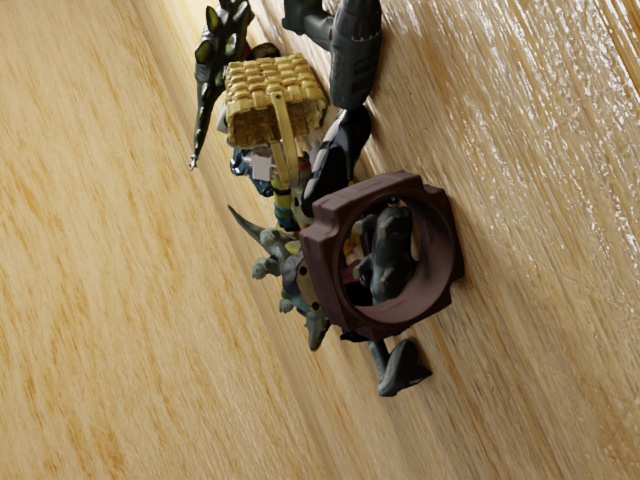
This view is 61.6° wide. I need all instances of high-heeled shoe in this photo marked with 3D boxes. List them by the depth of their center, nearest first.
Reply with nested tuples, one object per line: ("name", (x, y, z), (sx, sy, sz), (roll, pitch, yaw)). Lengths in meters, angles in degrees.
("high-heeled shoe", (0.019, -0.132, 0.919), (0.249, 0.086, 0.145), (143, 131, -64))

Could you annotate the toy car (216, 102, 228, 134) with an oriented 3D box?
("toy car", (-0.192, -0.346, 1.278), (0.201, 0.056, 0.074), (-60, 19, 23))

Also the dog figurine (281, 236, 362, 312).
("dog figurine", (-0.019, 0.051, 1.009), (0.108, 0.191, 0.219), (56, 157, -12))

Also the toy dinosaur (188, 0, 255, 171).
("toy dinosaur", (-0.205, -0.367, 1.086), (0.198, 0.105, 0.471), (-138, 58, -84))

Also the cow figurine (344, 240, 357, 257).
("cow figurine", (0.018, 0.007, 1.170), (0.098, 0.068, 0.167), (62, 148, 7))

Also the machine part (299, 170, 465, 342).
("machine part", (0.088, 0.020, 0.732), (0.087, 0.201, 0.201), (25, 135, 64))

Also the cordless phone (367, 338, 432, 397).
("cordless phone", (0.133, 0.209, 1.067), (0.146, 0.089, 0.184), (103, 146, -65))

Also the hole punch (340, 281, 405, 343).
("hole punch", (0.088, 0.128, 1.022), (0.092, 0.142, 0.115), (-171, 74, -70))

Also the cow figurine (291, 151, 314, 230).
("cow figurine", (-0.029, -0.106, 1.177), (0.127, 0.085, 0.194), (60, 167, 22))

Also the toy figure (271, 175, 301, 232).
("toy figure", (-0.074, -0.099, 1.292), (0.082, 0.089, 0.180), (17, 127, 15))

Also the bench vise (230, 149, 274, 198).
("bench vise", (-0.148, -0.235, 1.345), (0.240, 0.129, 0.224), (-62, 39, 44))

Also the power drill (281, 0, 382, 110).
("power drill", (0.019, -0.316, 0.761), (0.207, 0.086, 0.231), (49, 159, 31))

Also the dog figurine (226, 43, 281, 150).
("dog figurine", (-0.143, -0.302, 1.137), (0.121, 0.172, 0.190), (31, 149, 48))

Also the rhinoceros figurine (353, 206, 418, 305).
("rhinoceros figurine", (0.114, 0.041, 0.848), (0.073, 0.112, 0.190), (11, 113, 48))

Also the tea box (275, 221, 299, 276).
("tea box", (-0.075, 0.034, 1.465), (0.098, 0.068, 0.169), (-74, -24, -56))

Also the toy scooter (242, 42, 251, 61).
("toy scooter", (-0.215, -0.457, 1.329), (0.135, 0.075, 0.183), (48, 152, 49))

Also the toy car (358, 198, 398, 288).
("toy car", (0.092, -0.007, 0.895), (0.053, 0.089, 0.201), (42, 151, 53))

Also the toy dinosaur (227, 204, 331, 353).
("toy dinosaur", (-0.064, 0.069, 1.293), (0.404, 0.131, 0.192), (60, -164, 2))
